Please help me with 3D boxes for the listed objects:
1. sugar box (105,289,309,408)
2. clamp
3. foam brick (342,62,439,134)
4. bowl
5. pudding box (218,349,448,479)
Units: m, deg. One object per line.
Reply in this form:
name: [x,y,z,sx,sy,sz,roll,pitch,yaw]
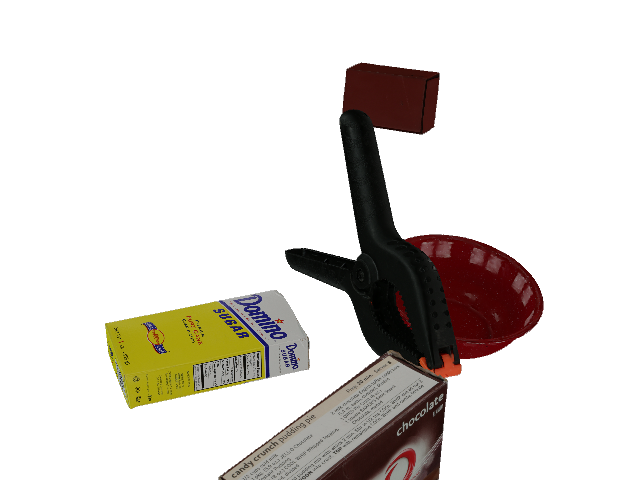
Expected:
sugar box: [-0.107,0.100,1.012,0.176,0.048,0.093,-13,33,-16]
clamp: [0.044,0.014,0.804,0.036,0.165,0.210,-8,42,-31]
foam brick: [0.064,-0.130,0.977,0.078,0.051,0.053,11,18,17]
bowl: [0.127,0.063,1.020,0.162,0.055,0.162,7,35,-5]
pudding box: [0.008,0.114,0.474,0.039,0.090,0.113,27,44,32]
